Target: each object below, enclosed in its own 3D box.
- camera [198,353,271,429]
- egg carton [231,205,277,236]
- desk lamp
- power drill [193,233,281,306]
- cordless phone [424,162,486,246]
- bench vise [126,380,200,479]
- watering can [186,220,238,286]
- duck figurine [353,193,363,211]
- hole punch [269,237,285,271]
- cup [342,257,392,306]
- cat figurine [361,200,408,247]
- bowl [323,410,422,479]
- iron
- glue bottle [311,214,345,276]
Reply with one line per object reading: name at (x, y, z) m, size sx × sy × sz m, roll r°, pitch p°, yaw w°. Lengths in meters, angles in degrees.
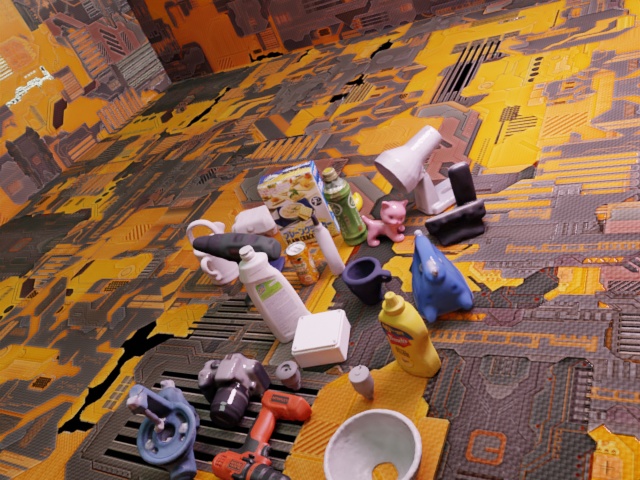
camera at (-0.196, 0.312, 1.189) m, size 0.142 × 0.101 × 0.137 m, roll -10°, pitch 35°, yaw 23°
egg carton at (-0.196, -0.047, 1.740) m, size 0.150 × 0.069 × 0.107 m, roll -15°, pitch 33°, yaw 16°
desk lamp at (0.260, -0.172, 1.473) m, size 0.203 × 0.214 × 0.117 m, roll -33°, pitch 33°, yaw -12°
power drill at (-0.186, 0.066, 1.437) m, size 0.229 × 0.209 × 0.076 m, roll -8°, pitch 36°, yaw 26°
cordless phone at (0.307, -0.092, 1.350) m, size 0.147 × 0.185 × 0.094 m, roll -23°, pitch 32°, yaw 3°
bench vise at (-0.318, 0.343, 1.114) m, size 0.122 × 0.220 × 0.206 m, roll -35°, pitch 33°, yaw -15°
watering can at (-0.301, 0.020, 1.597) m, size 0.101 × 0.194 × 0.172 m, roll -25°, pitch 32°, yaw 0°
duck figurine at (0.066, -0.113, 1.641) m, size 0.104 × 0.086 × 0.077 m, roll -30°, pitch 32°, yaw -8°
hole punch at (-0.160, 0.058, 1.543) m, size 0.101 × 0.091 × 0.108 m, roll -11°, pitch 35°, yaw 21°
cup at (0.118, 0.100, 1.287) m, size 0.117 × 0.095 × 0.092 m, roll 0°, pitch 40°, yaw 34°
cat figurine at (0.168, -0.054, 1.455) m, size 0.127 × 0.118 × 0.067 m, roll -12°, pitch 34°, yaw 20°
bowl at (0.094, 0.366, 0.935) m, size 0.167 × 0.075 × 0.167 m, roll -18°, pitch 33°, yaw 12°
iron at (0.236, 0.053, 1.230) m, size 0.118 × 0.142 × 0.258 m, roll -21°, pitch 32°, yaw 7°
glue bottle at (0.013, 0.005, 1.423) m, size 0.037 × 0.173 × 0.078 m, roll -26°, pitch 32°, yaw -1°
